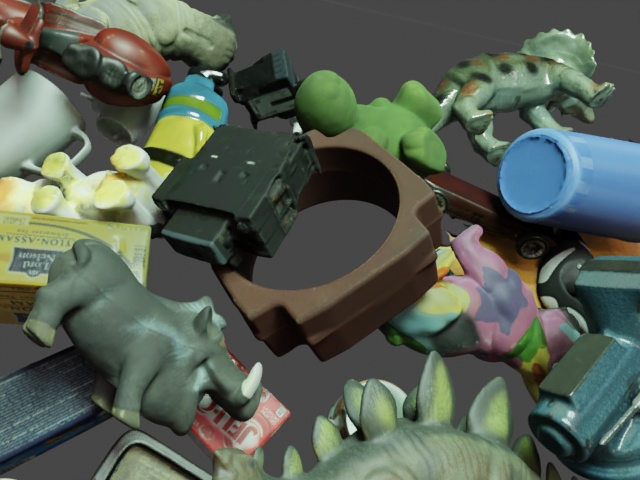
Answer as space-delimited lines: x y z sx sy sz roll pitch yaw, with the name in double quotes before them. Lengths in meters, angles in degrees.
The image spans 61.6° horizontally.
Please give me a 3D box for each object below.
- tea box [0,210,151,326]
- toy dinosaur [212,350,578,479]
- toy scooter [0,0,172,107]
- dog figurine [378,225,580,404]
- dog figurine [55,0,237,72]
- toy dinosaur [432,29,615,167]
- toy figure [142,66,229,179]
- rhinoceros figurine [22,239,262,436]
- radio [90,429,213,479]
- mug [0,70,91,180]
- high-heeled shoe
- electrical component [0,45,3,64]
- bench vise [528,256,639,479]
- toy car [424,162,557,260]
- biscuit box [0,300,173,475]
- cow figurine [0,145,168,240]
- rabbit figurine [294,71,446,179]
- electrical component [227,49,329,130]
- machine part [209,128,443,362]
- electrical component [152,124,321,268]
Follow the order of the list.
"tea box" -0.237 0.029 0.466 0.170 0.098 0.068 4 59 -15
"toy dinosaur" 0.117 0.205 0.427 0.471 0.105 0.198 29 50 -31
"toy scooter" -0.231 -0.177 0.509 0.184 0.075 0.135 20 16 -22
"dog figurine" 0.182 0.102 0.566 0.191 0.108 0.219 -34 78 -33
"dog figurine" -0.204 -0.228 0.635 0.190 0.121 0.172 27 79 -19
"toy dinosaur" 0.259 -0.214 0.780 0.405 0.131 0.192 -8 47 -16
"toy figure" -0.149 -0.107 0.590 0.089 0.082 0.180 2 66 5
"rhinoceros figurine" -0.128 0.081 0.409 0.190 0.073 0.112 44 59 -16
"radio" -0.087 0.258 0.395 0.230 0.073 0.131 32 55 1
"mug" -0.295 -0.098 0.539 0.109 0.081 0.107 37 66 -1
"high-heeled shoe" 0.334 0.060 0.618 0.086 0.145 0.249 11 59 -14
"electrical component" -0.400 -0.215 0.590 0.078 0.045 0.102 -3 60 -54
"bench vise" 0.280 0.139 0.472 0.224 0.129 0.240 -42 109 -35
"toy car" 0.207 -0.037 0.687 0.202 0.053 0.089 24 35 -6
"biscuit box" -0.203 0.125 0.443 0.203 0.059 0.063 -24 72 -30
"cow figurine" -0.223 -0.031 0.511 0.167 0.098 0.068 -3 59 16
"rabbit figurine" 0.038 -0.133 0.619 0.170 0.159 0.121 25 61 -31
"electrical component" -0.044 -0.185 0.645 0.119 0.074 0.048 -18 62 14
"machine part" -0.001 -0.002 0.517 0.201 0.087 0.201 -35 49 -8
"electrical component" -0.077 -0.040 0.481 0.115 0.058 0.134 10 56 29
